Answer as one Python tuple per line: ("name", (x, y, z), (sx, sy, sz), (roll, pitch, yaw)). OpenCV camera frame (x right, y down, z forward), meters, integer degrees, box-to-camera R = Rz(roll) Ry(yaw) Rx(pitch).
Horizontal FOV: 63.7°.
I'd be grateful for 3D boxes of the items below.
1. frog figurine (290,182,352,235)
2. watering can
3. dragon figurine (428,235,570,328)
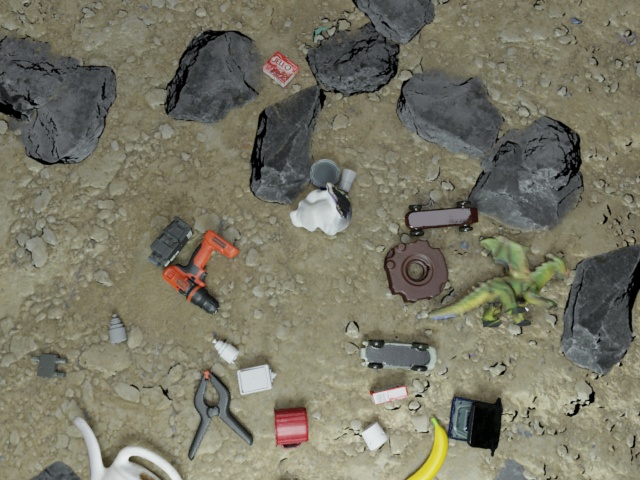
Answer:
("frog figurine", (0.004, -0.072, 1.428), (0.157, 0.124, 0.138), (-32, 87, 29))
("watering can", (-0.493, 0.594, 1.237), (0.348, 0.103, 0.226), (29, 78, 6))
("dragon figurine", (0.487, 0.102, 1.395), (0.410, 0.119, 0.248), (1, 60, -2))
